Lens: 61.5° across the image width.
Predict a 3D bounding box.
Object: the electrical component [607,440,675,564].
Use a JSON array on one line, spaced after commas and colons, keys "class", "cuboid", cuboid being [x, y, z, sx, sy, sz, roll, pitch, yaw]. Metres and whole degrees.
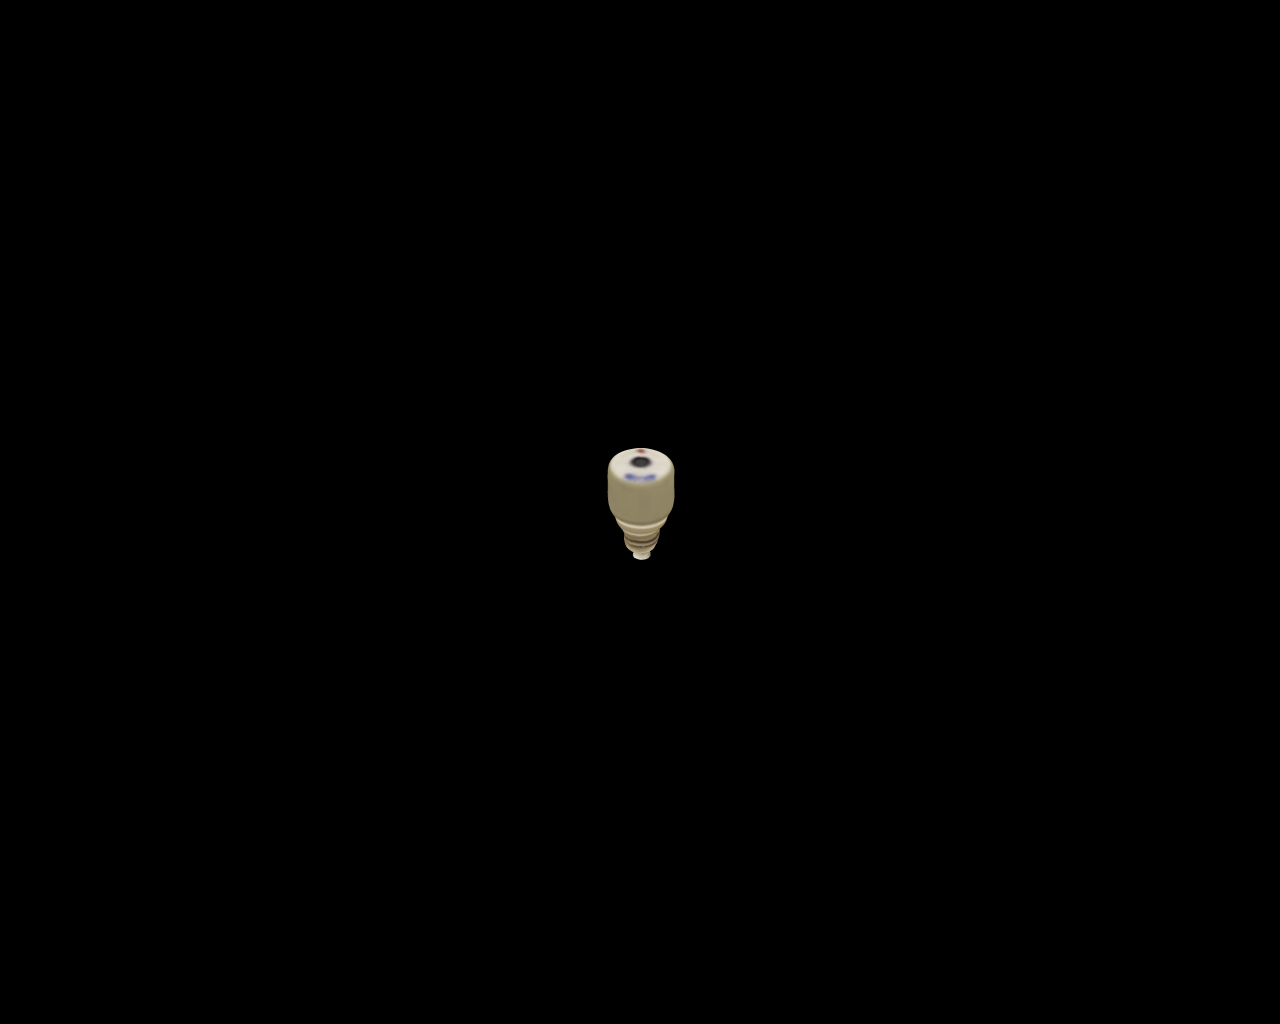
[{"class": "electrical component", "cuboid": [0.001, -0.003, 0.650, 0.040, 0.078, 0.040, 0, 37, 0]}]
